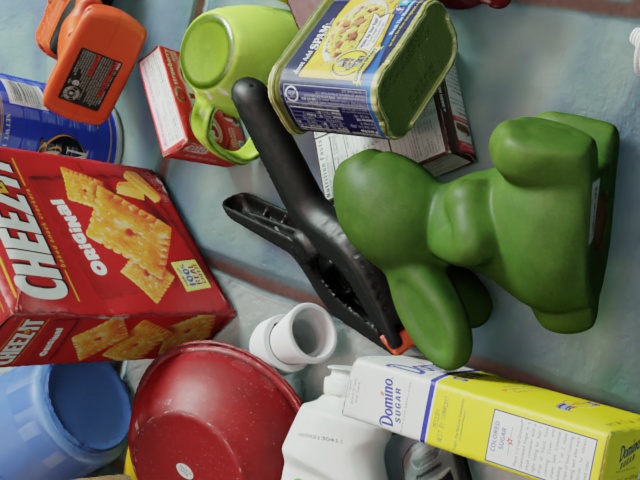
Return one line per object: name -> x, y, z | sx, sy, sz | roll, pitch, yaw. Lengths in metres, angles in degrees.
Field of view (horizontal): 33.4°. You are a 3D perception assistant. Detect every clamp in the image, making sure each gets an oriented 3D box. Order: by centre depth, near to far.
clamp -> -0.005, 0.001, 0.766 | 0.210, 0.036, 0.165 | 52, 157, 12

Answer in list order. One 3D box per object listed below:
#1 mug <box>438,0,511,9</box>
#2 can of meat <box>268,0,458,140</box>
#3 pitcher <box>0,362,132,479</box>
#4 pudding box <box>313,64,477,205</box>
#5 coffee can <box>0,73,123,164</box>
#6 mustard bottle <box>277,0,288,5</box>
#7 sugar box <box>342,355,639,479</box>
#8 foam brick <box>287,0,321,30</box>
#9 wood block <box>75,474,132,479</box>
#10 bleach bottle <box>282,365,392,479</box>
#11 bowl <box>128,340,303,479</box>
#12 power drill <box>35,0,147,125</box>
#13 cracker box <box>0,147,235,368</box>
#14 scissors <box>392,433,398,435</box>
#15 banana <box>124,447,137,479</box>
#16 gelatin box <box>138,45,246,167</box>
mug -> 0.086, -0.194, 0.707 | 0.093, 0.081, 0.117 | -51, 58, 23
can of meat -> 0.030, -0.113, 0.690 | 0.084, 0.057, 0.102 | 10, 56, 37
pitcher -> -0.282, 0.193, 0.928 | 0.243, 0.144, 0.149 | -32, 63, 29
pudding box -> 0.047, -0.081, 0.756 | 0.114, 0.039, 0.090 | -21, 73, 37
coffee can -> -0.258, -0.090, 0.931 | 0.103, 0.140, 0.103 | -4, 84, 38
mustard bottle -> 0.011, -0.272, 0.788 | 0.192, 0.058, 0.096 | -46, 55, 26
sugar box -> 0.111, 0.109, 0.655 | 0.176, 0.093, 0.048 | 15, 94, 37
foam brick -> 0.023, -0.176, 0.773 | 0.078, 0.052, 0.051 | -32, 68, 31
wood block -> -0.226, 0.281, 0.878 | 0.206, 0.090, 0.091 | -47, 52, 38
bleach bottle -> 0.017, 0.213, 0.728 | 0.103, 0.068, 0.251 | 4, 88, 23
bowl -> -0.085, 0.159, 0.789 | 0.162, 0.055, 0.162 | 8, 108, 24
power drill -> -0.187, -0.199, 0.897 | 0.185, 0.057, 0.188 | -58, 29, 29
cracker box -> -0.188, 0.011, 0.821 | 0.072, 0.213, 0.164 | -46, 61, 26
scissors -> -0.011, 0.121, 0.798 | 0.202, 0.016, 0.096 | -25, 71, 34
banana -> -0.124, 0.160, 0.861 | 0.198, 0.037, 0.070 | -60, 42, 26
gelatin box -> -0.100, -0.105, 0.851 | 0.030, 0.073, 0.089 | -30, 68, 32
